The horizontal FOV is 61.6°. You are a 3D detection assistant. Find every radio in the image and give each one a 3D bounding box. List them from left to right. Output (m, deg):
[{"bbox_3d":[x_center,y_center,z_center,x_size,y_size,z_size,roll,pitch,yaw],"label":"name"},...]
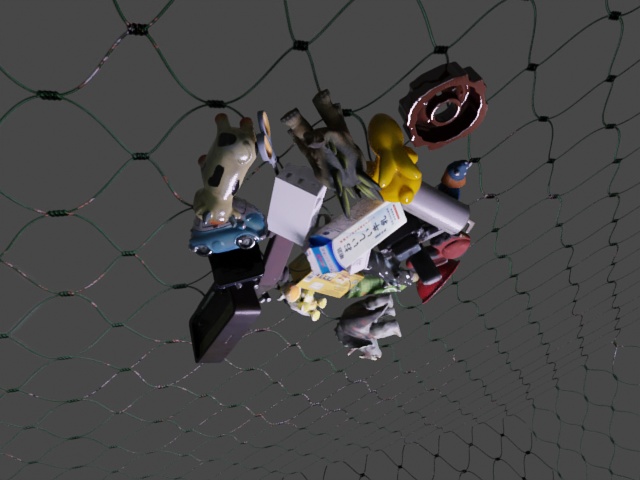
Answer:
[{"bbox_3d":[-0.233,0.183,1.281,0.073,0.131,0.229,10,134,-37],"label":"radio"}]

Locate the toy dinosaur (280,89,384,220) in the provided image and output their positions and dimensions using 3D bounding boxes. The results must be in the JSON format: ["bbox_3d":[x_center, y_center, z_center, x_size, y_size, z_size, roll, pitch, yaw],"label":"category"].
[{"bbox_3d":[0.030,-0.136,0.950,0.105,0.198,0.471,-28,180,10],"label":"toy dinosaur"}]

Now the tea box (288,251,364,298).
[{"bbox_3d":[0.017,0.079,1.340,0.098,0.068,0.169,-41,142,24],"label":"tea box"}]

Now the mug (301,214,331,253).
[{"bbox_3d":[-0.002,-0.004,1.204,0.081,0.109,0.107,-9,-174,-29],"label":"mug"}]

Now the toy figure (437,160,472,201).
[{"bbox_3d":[0.304,-0.127,1.243,0.058,0.064,0.154,17,136,10],"label":"toy figure"}]

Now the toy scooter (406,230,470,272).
[{"bbox_3d":[0.304,0.017,1.418,0.184,0.075,0.135,-27,145,12],"label":"toy scooter"}]

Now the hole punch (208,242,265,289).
[{"bbox_3d":[-0.181,0.042,1.153,0.142,0.116,0.092,-14,169,-7],"label":"hole punch"}]

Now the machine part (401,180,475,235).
[{"bbox_3d":[0.247,-0.080,1.204,0.243,0.079,0.079,25,127,-16],"label":"machine part"}]

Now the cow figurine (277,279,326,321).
[{"bbox_3d":[-0.061,0.143,1.375,0.068,0.098,0.167,-64,145,-15],"label":"cow figurine"}]

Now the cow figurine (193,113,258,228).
[{"bbox_3d":[-0.168,-0.108,0.943,0.085,0.127,0.194,9,131,-33],"label":"cow figurine"}]

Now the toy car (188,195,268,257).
[{"bbox_3d":[-0.189,-0.038,1.059,0.162,0.109,0.102,-12,121,3],"label":"toy car"}]

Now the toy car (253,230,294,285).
[{"bbox_3d":[-0.098,0.027,1.221,0.089,0.053,0.202,2,133,-24],"label":"toy car"}]

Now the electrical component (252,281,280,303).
[{"bbox_3d":[-0.142,0.115,1.318,0.078,0.045,0.102,-21,145,-1],"label":"electrical component"}]

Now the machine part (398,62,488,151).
[{"bbox_3d":[0.237,-0.257,1.039,0.179,0.056,0.179,-14,143,-11],"label":"machine part"}]

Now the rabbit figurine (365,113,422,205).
[{"bbox_3d":[0.132,-0.158,1.050,0.122,0.162,0.173,-13,127,7],"label":"rabbit figurine"}]

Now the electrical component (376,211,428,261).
[{"bbox_3d":[0.180,-0.018,1.249,0.115,0.134,0.058,-33,144,10],"label":"electrical component"}]

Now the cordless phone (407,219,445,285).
[{"bbox_3d":[0.270,0.013,1.298,0.147,0.184,0.088,-24,140,2],"label":"cordless phone"}]

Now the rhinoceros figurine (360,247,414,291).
[{"bbox_3d":[0.165,0.067,1.373,0.190,0.112,0.073,24,122,-36],"label":"rhinoceros figurine"}]

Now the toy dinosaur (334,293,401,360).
[{"bbox_3d":[0.120,0.228,1.491,0.192,0.131,0.404,-17,154,6],"label":"toy dinosaur"}]

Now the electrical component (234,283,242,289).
[{"bbox_3d":[-0.196,0.061,1.204,0.063,0.094,0.021,-43,-171,-21],"label":"electrical component"}]
